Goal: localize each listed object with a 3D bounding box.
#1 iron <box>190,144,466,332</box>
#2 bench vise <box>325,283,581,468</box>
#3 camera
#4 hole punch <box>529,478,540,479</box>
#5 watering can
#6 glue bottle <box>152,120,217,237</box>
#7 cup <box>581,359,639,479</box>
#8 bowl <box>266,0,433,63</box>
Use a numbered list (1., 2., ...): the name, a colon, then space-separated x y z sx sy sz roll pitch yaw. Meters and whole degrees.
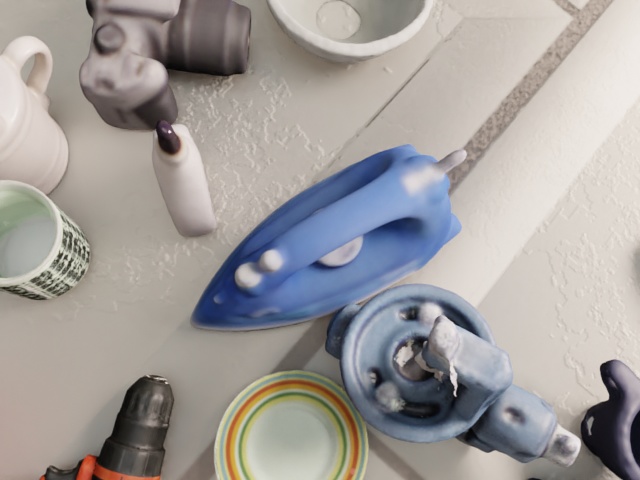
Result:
1. iron: 0.004 0.002 0.475 0.258 0.141 0.118 -29 82 -12
2. bench vise: 0.113 0.097 0.427 0.207 0.219 0.121 13 76 -4
3. camera: -0.134 -0.180 0.519 0.137 0.100 0.143 6 77 -6
4. hole punch: 0.221 0.261 0.470 0.101 0.091 0.109 11 76 -4
5. watering can: -0.274 -0.090 0.433 0.101 0.194 0.173 15 76 -3
6. glue bottle: -0.112 -0.056 0.457 0.037 0.173 0.078 -15 79 -10
7. cup: 0.264 0.158 0.497 0.092 0.095 0.118 -30 83 -12
8. bowl: 0.022 -0.241 0.566 0.167 0.074 0.167 2 77 -7
